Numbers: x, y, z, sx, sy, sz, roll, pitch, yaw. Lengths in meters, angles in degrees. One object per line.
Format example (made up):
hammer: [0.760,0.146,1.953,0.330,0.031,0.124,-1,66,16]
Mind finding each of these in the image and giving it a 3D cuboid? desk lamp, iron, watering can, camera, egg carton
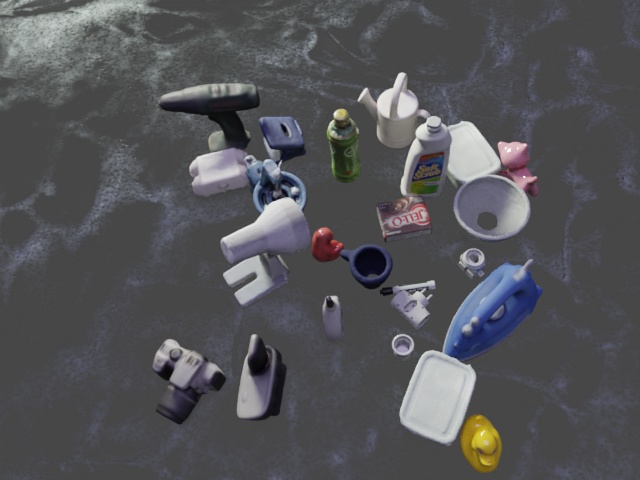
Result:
desk lamp: [-0.119,0.025,1.218,0.203,0.214,0.117,-32,64,-10]
iron: [0.340,0.143,1.152,0.258,0.141,0.118,-43,66,-15]
watering can: [0.178,-0.317,1.375,0.172,0.194,0.101,-2,63,5]
camera: [-0.287,0.291,1.163,0.143,0.101,0.137,24,68,17]
egg carton: [-0.243,-0.164,1.409,0.150,0.069,0.107,-15,62,-2]

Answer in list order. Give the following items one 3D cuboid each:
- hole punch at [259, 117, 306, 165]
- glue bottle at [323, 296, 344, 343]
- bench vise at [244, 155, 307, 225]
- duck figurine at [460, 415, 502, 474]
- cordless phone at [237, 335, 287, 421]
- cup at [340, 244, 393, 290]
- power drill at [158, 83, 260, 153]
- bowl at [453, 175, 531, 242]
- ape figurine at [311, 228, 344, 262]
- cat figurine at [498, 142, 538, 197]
hole punch: [-0.093,-0.262,1.432,0.101,0.091,0.108,-21,63,-5]
glue bottle: [0.025,0.149,1.163,0.037,0.173,0.078,-3,63,5]
bench vise: [-0.121,-0.123,1.291,0.207,0.220,0.122,32,70,20]
duck figurine: [0.304,0.376,1.068,0.077,0.086,0.104,-6,62,3]
cordless phone: [-0.127,0.267,1.111,0.094,0.185,0.147,0,63,6]
cup: [0.099,0.064,1.244,0.117,0.095,0.092,22,67,16]
power drill: [-0.253,-0.300,1.401,0.229,0.208,0.075,-15,62,-2]
bowl: [0.381,-0.059,1.289,0.167,0.075,0.167,-2,63,5]
ape figurine: [0.012,0.005,1.284,0.076,0.092,0.077,-34,65,-11]
cat figurine: [0.458,-0.170,1.314,0.067,0.118,0.127,-23,63,-6]
